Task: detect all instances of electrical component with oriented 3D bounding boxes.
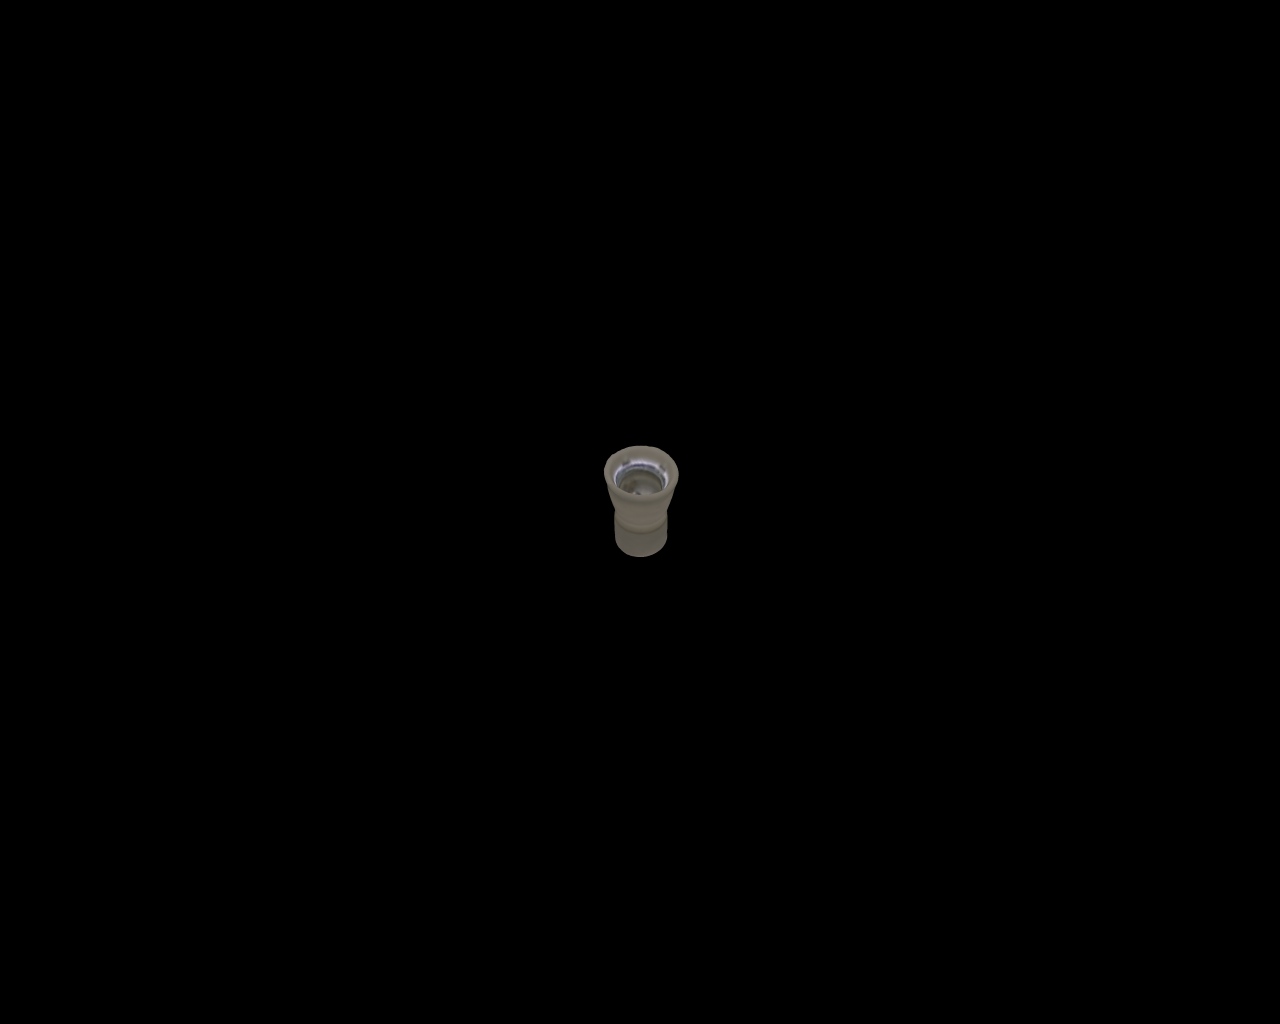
[{"bbox_3d":[0.001,-0.003,0.650,0.044,0.044,0.065,0,-43,0],"label":"electrical component"}]
